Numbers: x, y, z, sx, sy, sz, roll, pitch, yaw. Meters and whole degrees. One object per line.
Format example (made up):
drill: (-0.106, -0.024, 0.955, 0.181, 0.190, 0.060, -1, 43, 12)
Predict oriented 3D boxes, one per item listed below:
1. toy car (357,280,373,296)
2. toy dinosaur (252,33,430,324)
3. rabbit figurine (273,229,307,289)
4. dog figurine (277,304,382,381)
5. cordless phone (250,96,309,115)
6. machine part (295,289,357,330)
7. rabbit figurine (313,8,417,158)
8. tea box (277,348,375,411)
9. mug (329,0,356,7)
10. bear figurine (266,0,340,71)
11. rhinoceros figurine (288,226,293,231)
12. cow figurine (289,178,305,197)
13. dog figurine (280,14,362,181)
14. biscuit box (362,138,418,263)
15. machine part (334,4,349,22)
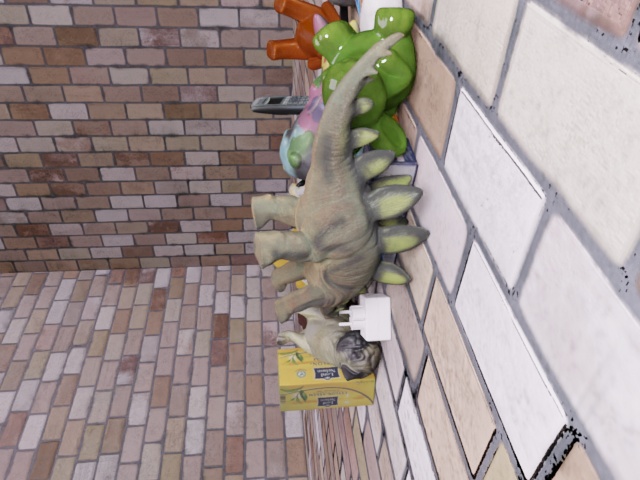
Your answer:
toy car: (0.045, 0.046, 0.909, 0.109, 0.103, 0.161, -55, 4, -2)
toy dinosaur: (0.020, -0.020, 0.629, 0.470, 0.199, 0.105, 84, 173, -56)
rabbit figurine: (-0.002, -0.003, 1.086, 0.162, 0.122, 0.173, -51, -1, 30)
dog figurine: (0.045, 0.169, 0.945, 0.172, 0.191, 0.121, -21, -54, -49)
cordless phone: (-0.040, -0.286, 1.104, 0.147, 0.184, 0.088, -70, -20, -47)
machine part: (0.012, 0.159, 1.141, 0.180, 0.056, 0.179, 25, 121, 51)
rabbit figurine: (0.042, -0.168, 0.607, 0.170, 0.121, 0.158, -60, -34, -54)
tea box: (0.008, 0.248, 0.975, 0.098, 0.170, 0.068, -105, 15, -61)
mug: (0.031, -0.443, 0.927, 0.107, 0.110, 0.080, -22, -68, -84)
bear figurine: (0.002, -0.332, 0.916, 0.196, 0.132, 0.120, -121, 39, -46)
rhinoceros figurine: (-0.021, -0.084, 1.307, 0.073, 0.112, 0.190, 100, -172, -58)
cow figurine: (-0.006, -0.110, 1.216, 0.168, 0.068, 0.098, 37, 120, 37)
dog figurine: (0.014, -0.216, 0.808, 0.109, 0.191, 0.218, 26, 136, 37)
biscuit box: (0.082, -0.040, 0.731, 0.202, 0.059, 0.063, 95, 170, -45)
machine part: (0.047, -0.412, 1.062, 0.084, 0.039, 0.138, -96, 3, -82)
